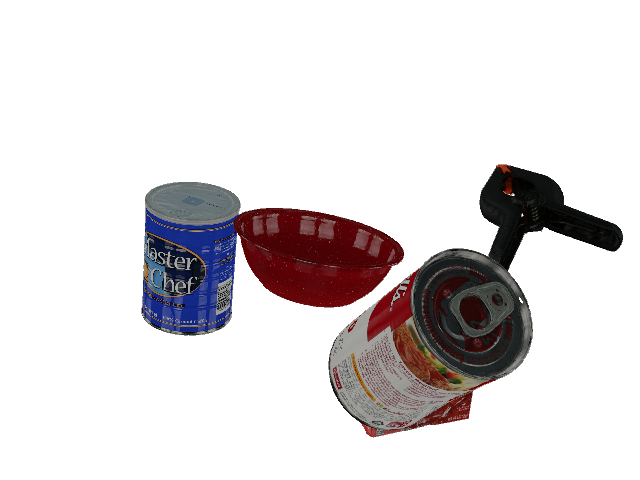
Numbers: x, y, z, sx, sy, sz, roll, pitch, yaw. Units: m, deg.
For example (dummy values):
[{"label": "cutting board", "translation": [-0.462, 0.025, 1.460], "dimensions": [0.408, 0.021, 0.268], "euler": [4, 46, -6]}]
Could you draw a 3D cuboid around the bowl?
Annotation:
[{"label": "bowl", "translation": [-0.006, 0.020, 0.998], "dimensions": [0.162, 0.055, 0.162], "euler": [10, 18, -3]}]

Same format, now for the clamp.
[{"label": "clamp", "translation": [0.207, -0.025, 0.997], "dimensions": [0.120, 0.039, 0.171], "euler": [-3, 33, 1]}]

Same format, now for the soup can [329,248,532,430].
[{"label": "soup can", "translation": [0.055, 0.055, 0.559], "dimensions": [0.068, 0.068, 0.102], "euler": [0, -24, -26]}]

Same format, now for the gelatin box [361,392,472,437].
[{"label": "gelatin box", "translation": [0.076, 0.110, 0.829], "dimensions": [0.089, 0.073, 0.030], "euler": [-7, 29, -20]}]

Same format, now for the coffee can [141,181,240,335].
[{"label": "coffee can", "translation": [-0.144, 0.019, 1.177], "dimensions": [0.103, 0.140, 0.103], "euler": [5, 25, -3]}]
